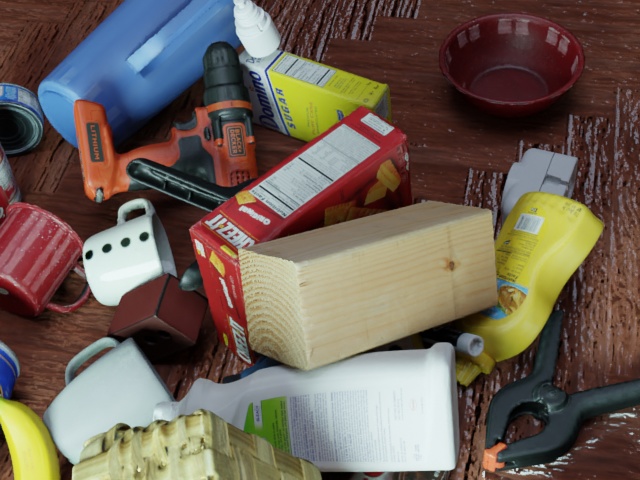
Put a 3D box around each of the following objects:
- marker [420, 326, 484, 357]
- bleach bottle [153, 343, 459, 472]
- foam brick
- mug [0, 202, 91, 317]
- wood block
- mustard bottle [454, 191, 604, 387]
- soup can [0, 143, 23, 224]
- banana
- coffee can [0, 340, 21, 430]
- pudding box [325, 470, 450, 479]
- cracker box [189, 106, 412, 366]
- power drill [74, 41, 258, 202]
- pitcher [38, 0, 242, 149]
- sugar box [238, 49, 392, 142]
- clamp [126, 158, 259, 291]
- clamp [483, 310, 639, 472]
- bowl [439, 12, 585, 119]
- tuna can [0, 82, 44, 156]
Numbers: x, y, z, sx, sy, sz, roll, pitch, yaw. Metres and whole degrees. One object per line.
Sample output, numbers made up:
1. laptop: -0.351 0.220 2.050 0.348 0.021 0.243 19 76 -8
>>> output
1. marker: 0.102 0.085 0.972 0.020 0.020 0.121 -38 26 -24
2. bleach bottle: -0.015 0.139 0.875 0.251 0.102 0.068 -2 9 12
3. foam brick: -0.152 0.074 1.000 0.078 0.053 0.051 -25 39 40
4. mug: -0.283 0.029 1.064 0.117 0.093 0.081 35 59 -12
5. wood block: 0.044 0.033 0.906 0.205 0.091 0.090 -14 15 -33
6. mustard bottle: 0.176 0.049 0.978 0.191 0.058 0.096 -57 31 -8
7. soup can: -0.364 -0.069 1.139 0.068 0.102 0.068 -3 49 3
8. banana: -0.251 0.221 0.892 0.069 0.037 0.198 0 70 -21
9. coffee can: -0.332 0.160 0.935 0.103 0.103 0.140 0 49 7
10. pudding box: 0.048 0.216 0.885 0.090 0.039 0.113 17 52 21
11. cracker box: -0.007 0.001 0.996 0.213 0.164 0.072 -38 53 -25
12. power drill: -0.161 -0.117 1.123 0.187 0.057 0.184 -7 79 -13
13. pitcher: -0.200 -0.212 1.223 0.145 0.149 0.242 27 60 26
14. sugar box: -0.007 -0.150 1.177 0.176 0.093 0.048 19 54 22
15. clamp: -0.083 -0.030 1.061 0.209 0.036 0.165 -11 54 -37
16. clamp: 0.212 0.145 0.930 0.120 0.039 0.171 26 60 32
17. bowl: 0.215 -0.188 1.208 0.162 0.055 0.162 -3 49 4
18. tuna can: -0.356 -0.135 1.207 0.086 0.086 0.034 -10 51 -3
